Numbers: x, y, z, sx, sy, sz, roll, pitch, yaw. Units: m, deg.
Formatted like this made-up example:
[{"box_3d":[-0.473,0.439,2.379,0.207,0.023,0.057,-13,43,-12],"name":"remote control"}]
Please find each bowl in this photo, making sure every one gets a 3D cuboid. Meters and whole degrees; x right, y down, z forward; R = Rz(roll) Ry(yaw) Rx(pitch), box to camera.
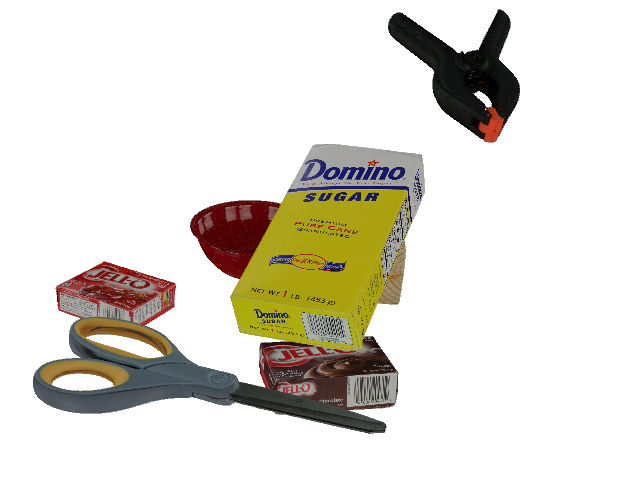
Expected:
[{"box_3d":[-0.081,0.006,1.321,0.162,0.055,0.162,4,25,-2],"name":"bowl"}]

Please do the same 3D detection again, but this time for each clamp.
[{"box_3d":[0.126,-0.159,0.984,0.120,0.171,0.039,-2,-44,-1],"name":"clamp"}]

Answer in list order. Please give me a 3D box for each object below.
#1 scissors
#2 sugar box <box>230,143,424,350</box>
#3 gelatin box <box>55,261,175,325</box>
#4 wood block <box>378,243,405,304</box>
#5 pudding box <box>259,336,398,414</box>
[{"box_3d":[-0.073,0.087,0.587,0.202,0.016,0.096,19,29,30],"name":"scissors"},{"box_3d":[0.010,-0.001,0.788,0.093,0.048,0.176,8,47,18],"name":"sugar box"},{"box_3d":[-0.196,0.053,1.022,0.089,0.030,0.073,16,25,24],"name":"gelatin box"},{"box_3d":[0.070,0.002,1.543,0.091,0.090,0.206,4,26,-1],"name":"wood block"},{"box_3d":[0.005,0.121,0.969,0.113,0.039,0.090,0,17,-12],"name":"pudding box"}]
